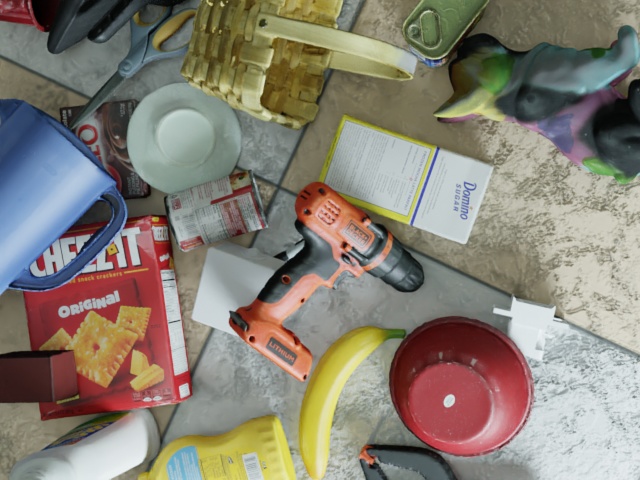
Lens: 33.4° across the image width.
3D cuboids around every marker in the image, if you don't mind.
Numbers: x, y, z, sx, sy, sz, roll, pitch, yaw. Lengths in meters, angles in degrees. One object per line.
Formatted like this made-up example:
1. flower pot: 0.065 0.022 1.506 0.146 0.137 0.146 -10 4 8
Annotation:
1. marker: -0.008 0.002 1.193 0.121 0.020 0.020 -31 86 18

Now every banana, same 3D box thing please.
1. banana: 0.019 0.170 1.191 0.069 0.037 0.198 31 94 7

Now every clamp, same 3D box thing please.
1. clamp: -0.192 -0.282 1.177 0.039 0.171 0.120 40 131 43
2. clamp: 0.138 0.287 1.176 0.210 0.036 0.164 42 95 6

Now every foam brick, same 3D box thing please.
1. foam brick: -0.310 0.148 1.157 0.078 0.053 0.051 -3 90 15

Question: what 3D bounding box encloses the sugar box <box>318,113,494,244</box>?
1. sugar box: 0.093 -0.067 1.177 0.176 0.048 0.093 20 93 3

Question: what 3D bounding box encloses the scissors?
1. scissors: -0.223 -0.214 1.212 0.201 0.016 0.096 -33 78 -7

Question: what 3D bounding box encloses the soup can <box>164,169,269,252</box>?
1. soup can: -0.115 -0.032 1.186 0.102 0.068 0.068 -17 88 0

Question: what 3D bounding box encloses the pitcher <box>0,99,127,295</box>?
1. pitcher: -0.334 -0.015 1.135 0.243 0.145 0.149 -48 51 -3

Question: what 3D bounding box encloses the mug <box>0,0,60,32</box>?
1. mug: -0.347 -0.282 1.203 0.081 0.117 0.093 10 124 12

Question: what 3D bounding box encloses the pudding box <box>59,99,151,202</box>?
1. pudding box: -0.246 -0.101 1.224 0.090 0.039 0.113 -6 90 8

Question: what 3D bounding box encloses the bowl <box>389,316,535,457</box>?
1. bowl: 0.145 0.166 1.145 0.162 0.055 0.162 4 102 18

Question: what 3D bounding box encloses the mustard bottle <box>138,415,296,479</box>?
1. mustard bottle: -0.128 0.265 1.200 0.192 0.058 0.096 -15 90 7

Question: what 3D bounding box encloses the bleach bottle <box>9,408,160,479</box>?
1. bleach bottle: -0.251 0.233 1.119 0.102 0.250 0.068 -16 88 7

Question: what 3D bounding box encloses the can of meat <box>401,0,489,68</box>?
1. can of meat: 0.136 -0.238 1.150 0.057 0.084 0.102 39 95 5

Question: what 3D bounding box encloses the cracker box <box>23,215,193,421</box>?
1. cracker box: -0.244 0.087 1.208 0.164 0.072 0.214 -8 89 9

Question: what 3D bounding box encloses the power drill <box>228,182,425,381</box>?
1. power drill: 0.006 0.055 1.142 0.184 0.057 0.187 38 87 -28
